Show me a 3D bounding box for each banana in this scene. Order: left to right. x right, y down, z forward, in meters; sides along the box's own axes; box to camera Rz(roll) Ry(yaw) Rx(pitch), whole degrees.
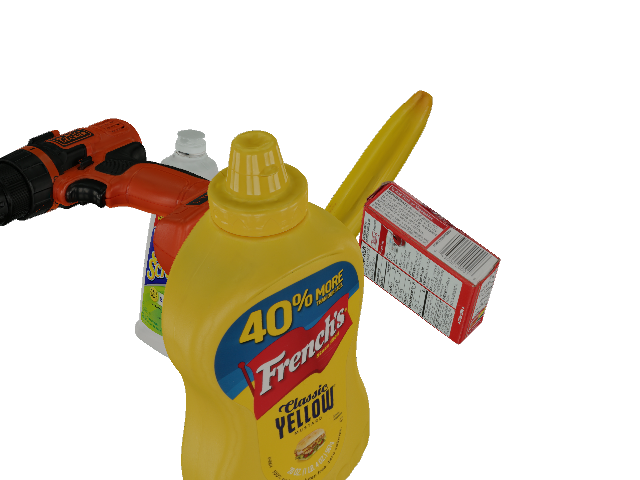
[{"bbox_3d":[0.039,-0.045,0.931,0.037,0.197,0.070,36,-21,-8],"label":"banana"}]

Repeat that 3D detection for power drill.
[{"bbox_3d":[-0.153,-0.030,0.787,0.188,0.057,0.184,22,34,26],"label":"power drill"}]

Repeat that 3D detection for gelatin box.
[{"bbox_3d":[0.065,0.014,0.666,0.089,0.030,0.073,37,-27,21],"label":"gelatin box"}]

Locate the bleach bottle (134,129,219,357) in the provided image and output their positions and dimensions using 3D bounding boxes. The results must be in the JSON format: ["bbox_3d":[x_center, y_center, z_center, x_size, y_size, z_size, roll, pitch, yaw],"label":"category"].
[{"bbox_3d":[-0.148,0.002,1.140,0.103,0.251,0.067,26,32,37],"label":"bleach bottle"}]

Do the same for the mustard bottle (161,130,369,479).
[{"bbox_3d":[-0.023,0.039,0.474,0.096,0.192,0.058,-26,41,-29],"label":"mustard bottle"}]
